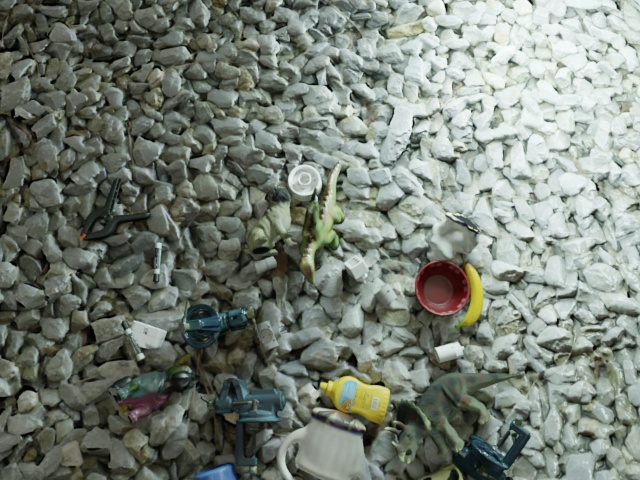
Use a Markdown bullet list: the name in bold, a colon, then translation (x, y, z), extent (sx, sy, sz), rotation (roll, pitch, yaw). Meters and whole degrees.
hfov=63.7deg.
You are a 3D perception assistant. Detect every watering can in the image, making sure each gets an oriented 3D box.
- **watering can**: translation (0.062, 0.584, 1.365), extent (0.348, 0.103, 0.227), rotation (19, 76, 4)

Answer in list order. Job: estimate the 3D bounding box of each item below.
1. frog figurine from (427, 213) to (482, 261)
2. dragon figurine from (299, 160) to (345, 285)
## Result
- **frog figurine**: translation (0.394, 0.004, 1.543), extent (0.137, 0.125, 0.157), rotation (26, 113, -3)
- **dragon figurine**: translation (0.004, -0.074, 1.475), extent (0.122, 0.240, 0.415), rotation (9, 78, 6)
